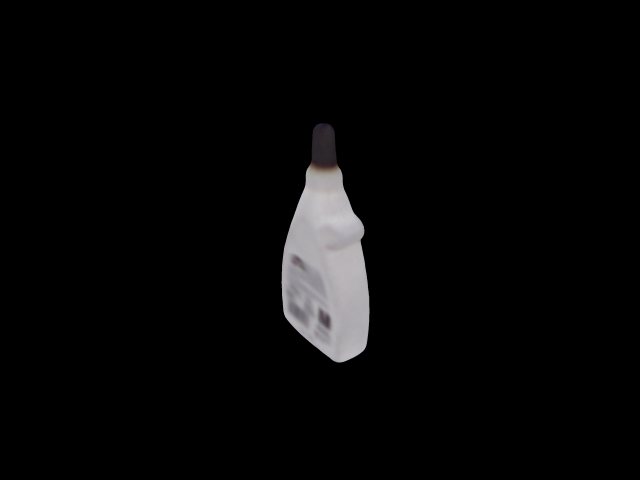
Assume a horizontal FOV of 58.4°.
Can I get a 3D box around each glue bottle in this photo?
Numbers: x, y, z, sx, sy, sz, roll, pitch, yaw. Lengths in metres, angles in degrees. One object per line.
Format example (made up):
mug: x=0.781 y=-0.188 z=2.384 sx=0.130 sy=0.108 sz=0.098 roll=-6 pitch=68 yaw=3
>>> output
glue bottle: x=0.004 y=0.001 z=0.400 sx=0.037 sy=0.173 sz=0.077 roll=-24 pitch=41 yaw=-31
